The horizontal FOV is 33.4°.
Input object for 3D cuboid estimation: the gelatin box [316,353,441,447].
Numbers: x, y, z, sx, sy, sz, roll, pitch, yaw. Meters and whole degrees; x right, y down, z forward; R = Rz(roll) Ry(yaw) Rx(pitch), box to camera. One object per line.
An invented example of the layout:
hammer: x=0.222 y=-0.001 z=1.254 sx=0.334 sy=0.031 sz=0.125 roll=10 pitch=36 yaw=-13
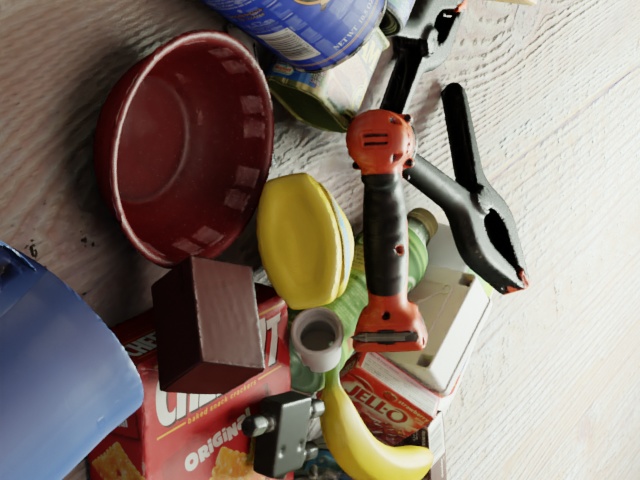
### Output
gelatin box: x=0.052 y=0.144 z=0.967 sx=0.089 sy=0.073 sz=0.030 roll=35 pitch=46 yaw=-10

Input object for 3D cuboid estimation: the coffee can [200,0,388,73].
coffee can: x=-0.032 y=-0.189 z=0.723 sx=0.140 sy=0.103 sz=0.103 roll=28 pitch=78 yaw=-49

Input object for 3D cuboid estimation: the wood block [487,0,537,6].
wood block: x=0.124 y=-0.274 z=0.930 sx=0.205 sy=0.090 sz=0.091 roll=1 pitch=101 yaw=-60

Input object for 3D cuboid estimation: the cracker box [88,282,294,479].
cracker box: x=-0.091 y=0.154 z=0.800 sx=0.163 sy=0.072 sz=0.214 roll=-25 pitch=121 yaw=-50

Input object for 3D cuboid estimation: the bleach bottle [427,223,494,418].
bleach bottle: x=0.122 y=0.112 z=1.102 sx=0.102 sy=0.068 sz=0.251 roll=12 pitch=93 yaw=-52

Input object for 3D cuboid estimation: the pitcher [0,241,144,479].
pitcher: x=-0.220 y=0.115 z=0.553 sx=0.149 sy=0.145 sz=0.242 roll=50 pitch=58 yaw=-12

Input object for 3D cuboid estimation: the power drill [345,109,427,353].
power drill: x=0.053 y=-0.010 z=0.850 sx=0.184 sy=0.057 sz=0.188 roll=-20 pitch=106 yaw=-80

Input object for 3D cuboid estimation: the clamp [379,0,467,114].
clamp: x=0.082 y=-0.185 z=0.959 sx=0.171 sy=0.039 sz=0.120 roll=-58 pitch=151 yaw=-34

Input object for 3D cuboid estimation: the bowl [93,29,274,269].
bowl: x=-0.101 y=-0.064 z=0.723 sx=0.161 sy=0.055 sz=0.162 roll=-25 pitch=121 yaw=-50

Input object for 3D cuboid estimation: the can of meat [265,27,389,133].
can of meat: x=0.004 y=-0.140 z=0.840 sx=0.084 sy=0.058 sz=0.102 roll=-68 pitch=155 yaw=-8

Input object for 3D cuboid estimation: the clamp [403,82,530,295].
clamp: x=0.137 y=-0.035 z=1.016 sx=0.164 sy=0.036 sz=0.210 roll=-36 pitch=103 yaw=-51

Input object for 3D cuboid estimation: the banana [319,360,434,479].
banana: x=0.047 y=0.174 z=0.902 sx=0.069 sy=0.037 sz=0.197 roll=-60 pitch=139 yaw=-19

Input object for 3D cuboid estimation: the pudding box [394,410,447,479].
pudding box: x=0.077 y=0.210 z=1.047 sx=0.039 sy=0.090 sz=0.113 roll=-32 pitch=126 yaw=-48

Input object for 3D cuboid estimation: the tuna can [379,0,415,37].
tuna can: x=0.032 y=-0.195 z=0.842 sx=0.086 sy=0.086 sz=0.034 roll=34 pitch=75 yaw=-54

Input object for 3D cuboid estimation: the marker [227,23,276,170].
marker: x=-0.051 y=-0.107 z=0.813 sx=0.020 sy=0.020 sz=0.121 roll=-40 pitch=132 yaw=-42

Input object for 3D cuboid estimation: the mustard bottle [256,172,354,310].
mustard bottle: x=-0.006 y=0.001 z=0.838 sx=0.191 sy=0.058 sz=0.096 roll=1 pitch=76 yaw=-84

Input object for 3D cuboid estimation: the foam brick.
foam brick: x=-0.074 y=0.057 z=0.705 sx=0.051 sy=0.053 sz=0.078 roll=13 pitch=56 yaw=-37
